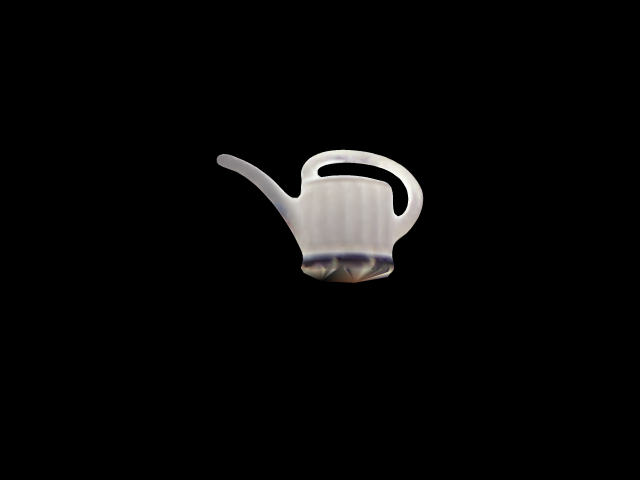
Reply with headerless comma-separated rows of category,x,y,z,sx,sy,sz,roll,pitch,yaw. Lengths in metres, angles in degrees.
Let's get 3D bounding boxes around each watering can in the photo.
watering can,0.003,-0.043,0.850,0.348,0.227,0.103,2,-13,-7
